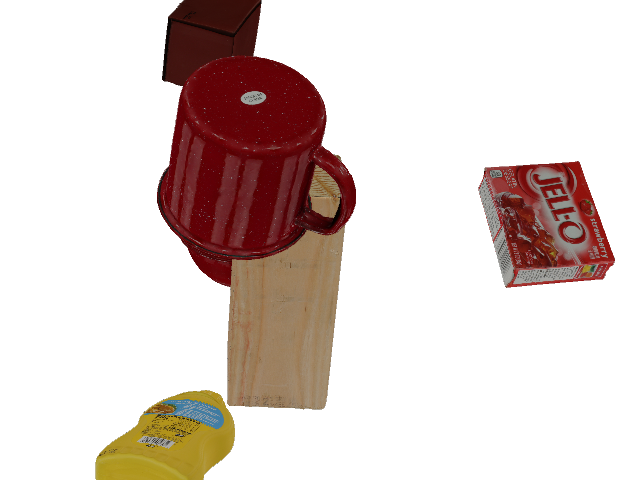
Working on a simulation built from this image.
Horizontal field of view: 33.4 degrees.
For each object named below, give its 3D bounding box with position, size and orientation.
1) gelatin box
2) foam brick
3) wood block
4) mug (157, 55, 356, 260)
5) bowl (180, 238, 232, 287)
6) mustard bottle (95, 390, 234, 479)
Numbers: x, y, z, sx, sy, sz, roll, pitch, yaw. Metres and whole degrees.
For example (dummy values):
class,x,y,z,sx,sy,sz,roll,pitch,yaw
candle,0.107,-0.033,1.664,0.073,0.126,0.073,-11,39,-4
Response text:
class,x,y,z,sx,sy,sz,roll,pitch,yaw
gelatin box,0.158,-0.013,0.755,0.073,0.089,0.030,-4,-32,-9
foam brick,-0.082,-0.152,0.806,0.053,0.051,0.078,14,33,6
wood block,-0.032,0.035,0.923,0.090,0.206,0.091,3,27,-5
mug,-0.033,-0.044,0.603,0.117,0.082,0.093,30,49,12
bowl,-0.094,0.015,1.320,0.162,0.055,0.162,3,25,-2
mustard bottle,-0.138,0.195,1.050,0.096,0.058,0.191,7,17,15
